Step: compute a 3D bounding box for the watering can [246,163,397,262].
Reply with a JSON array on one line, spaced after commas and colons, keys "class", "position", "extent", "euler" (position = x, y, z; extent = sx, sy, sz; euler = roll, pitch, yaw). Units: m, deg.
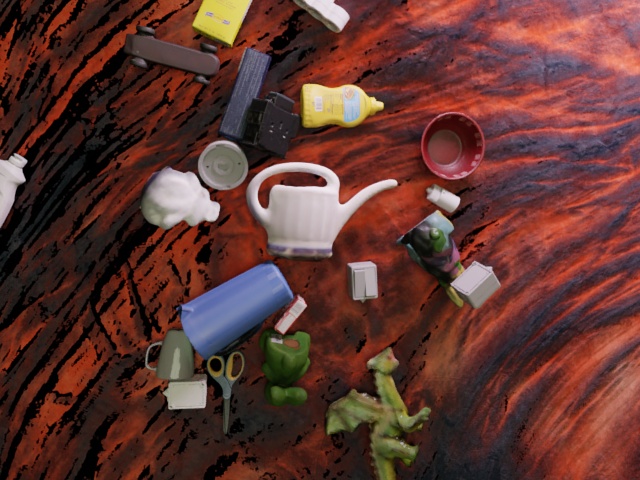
[{"class": "watering can", "position": [0.004, -0.059, 1.179], "extent": [0.347, 0.104, 0.223], "euler": [4, 95, -10]}]

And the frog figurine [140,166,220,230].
[{"class": "frog figurine", "position": [-0.303, -0.079, 1.123], "extent": [0.159, 0.121, 0.139], "euler": [30, 71, 1]}]

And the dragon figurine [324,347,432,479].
[{"class": "dragon figurine", "position": [0.128, 0.468, 1.257], "extent": [0.243, 0.122, 0.411], "euler": [20, 89, 7]}]
